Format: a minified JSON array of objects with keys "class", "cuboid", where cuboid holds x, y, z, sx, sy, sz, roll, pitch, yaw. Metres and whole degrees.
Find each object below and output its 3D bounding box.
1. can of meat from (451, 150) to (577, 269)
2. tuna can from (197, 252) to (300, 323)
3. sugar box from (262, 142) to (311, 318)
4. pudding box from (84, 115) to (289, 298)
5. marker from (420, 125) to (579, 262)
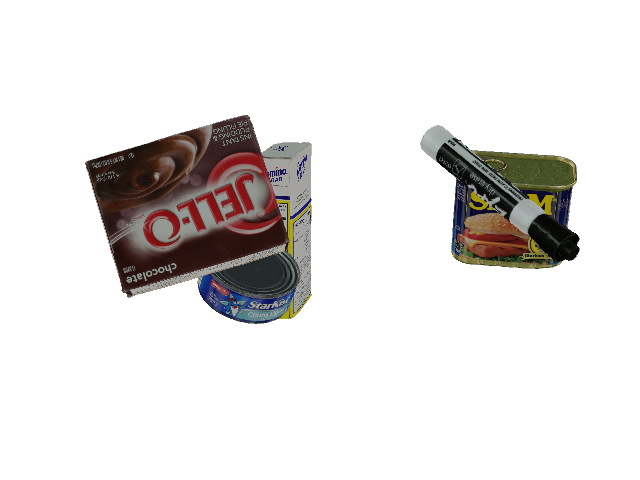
[{"class":"can of meat","cuboid":[0.162,-0.025,0.911,0.102,0.084,0.057,5,31,8]},{"class":"tuna can","cuboid":[-0.063,0.033,0.925,0.086,0.034,0.086,14,34,-9]},{"class":"sugar box","cuboid":[-0.039,-0.012,1.146,0.048,0.176,0.093,1,14,13]},{"class":"pudding box","cuboid":[-0.086,-0.021,0.695,0.113,0.090,0.039,-18,-11,-5]},{"class":"marker","cuboid":[0.102,-0.027,0.610,0.020,0.020,0.121,0,35,-45]}]
